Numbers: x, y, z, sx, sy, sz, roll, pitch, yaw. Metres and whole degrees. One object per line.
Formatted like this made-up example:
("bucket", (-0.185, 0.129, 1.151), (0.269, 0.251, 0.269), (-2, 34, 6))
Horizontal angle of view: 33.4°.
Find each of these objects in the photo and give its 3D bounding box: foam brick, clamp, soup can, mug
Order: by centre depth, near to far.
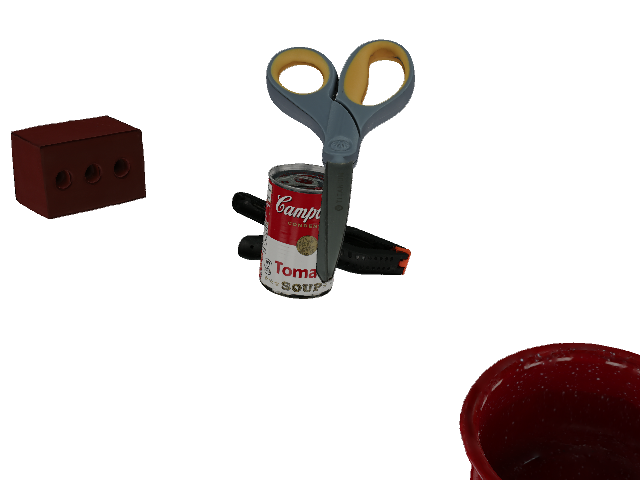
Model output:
("mug", (0.108, 0.099, 0.390), (0.117, 0.081, 0.093), (5, 36, 9))
("foam brick", (-0.170, -0.053, 0.751), (0.078, 0.053, 0.051), (-16, 27, -34))
("soup can", (-0.017, -0.009, 0.932), (0.068, 0.102, 0.068), (6, 22, -3))
("clamp", (-0.002, 0.005, 1.179), (0.210, 0.036, 0.164), (16, 19, -5))

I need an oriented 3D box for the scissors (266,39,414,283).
("scissors", (-0.005, -0.055, 0.585), (0.096, 0.016, 0.201), (13, 45, 16))
